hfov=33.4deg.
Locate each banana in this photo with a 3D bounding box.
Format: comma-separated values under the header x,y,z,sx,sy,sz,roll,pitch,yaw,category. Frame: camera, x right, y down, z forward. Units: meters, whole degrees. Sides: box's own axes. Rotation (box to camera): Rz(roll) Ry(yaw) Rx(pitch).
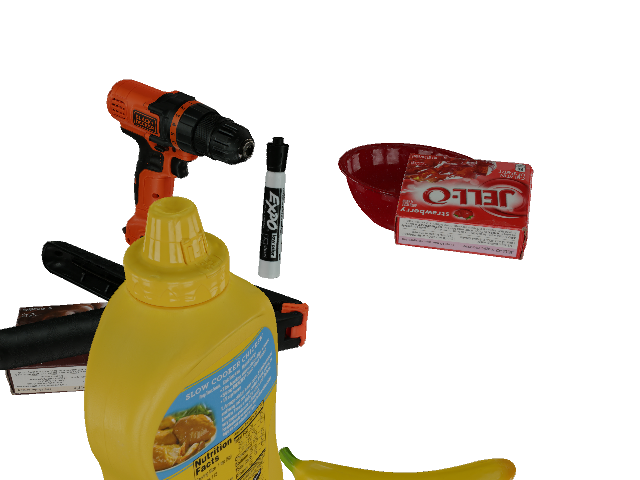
x,y,z,sx,sy,sz,roll,pitch,yaw,category
0.066,0.193,0.853,0.197,0.037,0.069,6,38,-6,banana

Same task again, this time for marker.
x,y,z,sx,sy,sz,roll,pitch,yaw,category
-0.040,-0.028,0.909,0.020,0.121,0.020,4,14,-1,marker

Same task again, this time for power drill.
x,y,z,sx,sy,sz,roll,pitch,yaw,category
-0.145,-0.063,1.116,0.185,0.188,0.057,26,36,31,power drill

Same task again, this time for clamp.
x,y,z,sx,sy,sz,roll,pitch,yaw,category
-0.115,0.044,0.740,0.210,0.036,0.164,2,24,-7,clamp

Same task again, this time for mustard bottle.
x,y,z,sx,sy,sz,roll,pitch,yaw,category
-0.056,0.070,0.448,0.058,0.192,0.096,20,36,30,mustard bottle

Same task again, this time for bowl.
x,y,z,sx,sy,sz,roll,pitch,yaw,category
0.096,-0.048,1.091,0.162,0.055,0.162,4,24,-2,bowl

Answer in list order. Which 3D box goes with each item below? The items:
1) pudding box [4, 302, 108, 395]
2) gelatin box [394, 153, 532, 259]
x,y,z,sx,sy,sz,roll,pitch,yaw,category
-0.227,0.099,0.989,0.113,0.039,0.090,-5,33,-2,pudding box
0.100,-0.025,0.738,0.089,0.030,0.073,6,41,10,gelatin box
